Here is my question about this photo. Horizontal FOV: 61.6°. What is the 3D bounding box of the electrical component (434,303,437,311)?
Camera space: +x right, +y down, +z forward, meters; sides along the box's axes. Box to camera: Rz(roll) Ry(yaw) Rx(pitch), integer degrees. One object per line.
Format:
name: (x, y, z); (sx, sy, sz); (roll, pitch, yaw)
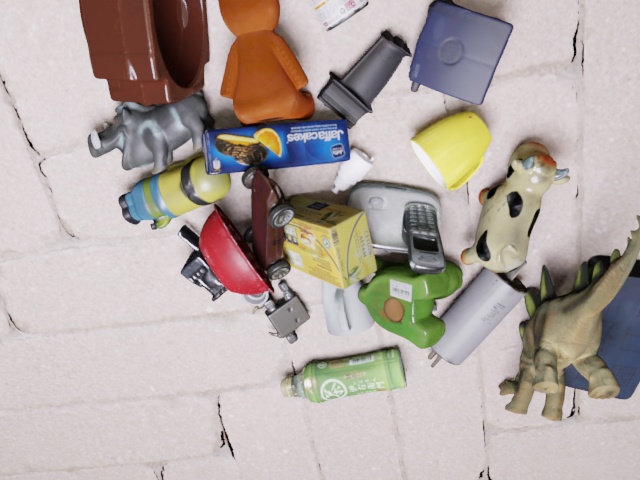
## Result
electrical component: (0.153, 0.128, 0.921); (0.094, 0.021, 0.063); (-2, 115, 3)

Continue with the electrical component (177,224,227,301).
electrical component: (-0.193, 0.034, 0.872); (0.048, 0.075, 0.119); (-41, 110, 19)

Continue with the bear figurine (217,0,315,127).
bear figurine: (-0.083, -0.256, 0.725); (0.120, 0.132, 0.195); (-10, 96, 7)

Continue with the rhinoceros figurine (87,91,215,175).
rhinoceros figurine: (-0.249, -0.157, 0.788); (0.190, 0.073, 0.112); (-19, 113, 11)

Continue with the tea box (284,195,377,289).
tea box: (-0.002, -0.002, 0.791); (0.068, 0.170, 0.098); (-29, 119, -29)

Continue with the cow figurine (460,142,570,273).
cow figurine: (0.280, -0.048, 0.771); (0.085, 0.127, 0.195); (20, 87, -8)

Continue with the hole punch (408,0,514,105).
hole punch: (0.185, -0.248, 0.712); (0.116, 0.092, 0.142); (17, 118, 0)

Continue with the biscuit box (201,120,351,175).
biscuit box: (-0.061, -0.131, 0.757); (0.203, 0.059, 0.062); (-8, 99, -15)

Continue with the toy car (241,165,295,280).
toy car: (-0.070, -0.023, 0.758); (0.053, 0.089, 0.202); (-22, 150, -21)

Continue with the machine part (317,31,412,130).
machine part: (0.064, -0.229, 0.755); (0.084, 0.039, 0.139); (43, 112, -9)

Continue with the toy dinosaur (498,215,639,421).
toy dinosaur: (0.360, 0.135, 0.794); (0.105, 0.198, 0.470); (10, 147, -1)

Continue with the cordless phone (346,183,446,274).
cordless phone: (0.107, -0.006, 0.774); (0.147, 0.184, 0.088); (8, 119, 0)

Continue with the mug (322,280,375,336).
mug: (0.037, 0.096, 0.873); (0.081, 0.109, 0.107); (-11, 100, 18)

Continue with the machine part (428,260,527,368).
machine part: (0.255, 0.122, 0.880); (0.079, 0.079, 0.243); (31, 113, -11)

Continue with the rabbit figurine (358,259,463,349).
rabbit figurine: (0.150, 0.081, 0.837); (0.159, 0.170, 0.121); (2, 104, 42)

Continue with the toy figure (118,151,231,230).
toy figure: (-0.219, -0.070, 0.817); (0.180, 0.089, 0.082); (-18, 117, 9)

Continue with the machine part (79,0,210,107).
machine part: (-0.208, -0.276, 0.659); (0.087, 0.201, 0.200); (3, 115, 5)

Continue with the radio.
radio: (0.477, 0.143, 0.881); (0.131, 0.073, 0.229); (10, 113, 0)

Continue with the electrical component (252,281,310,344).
electrical component: (-0.066, 0.128, 0.926); (0.078, 0.045, 0.102); (-41, 111, -10)
